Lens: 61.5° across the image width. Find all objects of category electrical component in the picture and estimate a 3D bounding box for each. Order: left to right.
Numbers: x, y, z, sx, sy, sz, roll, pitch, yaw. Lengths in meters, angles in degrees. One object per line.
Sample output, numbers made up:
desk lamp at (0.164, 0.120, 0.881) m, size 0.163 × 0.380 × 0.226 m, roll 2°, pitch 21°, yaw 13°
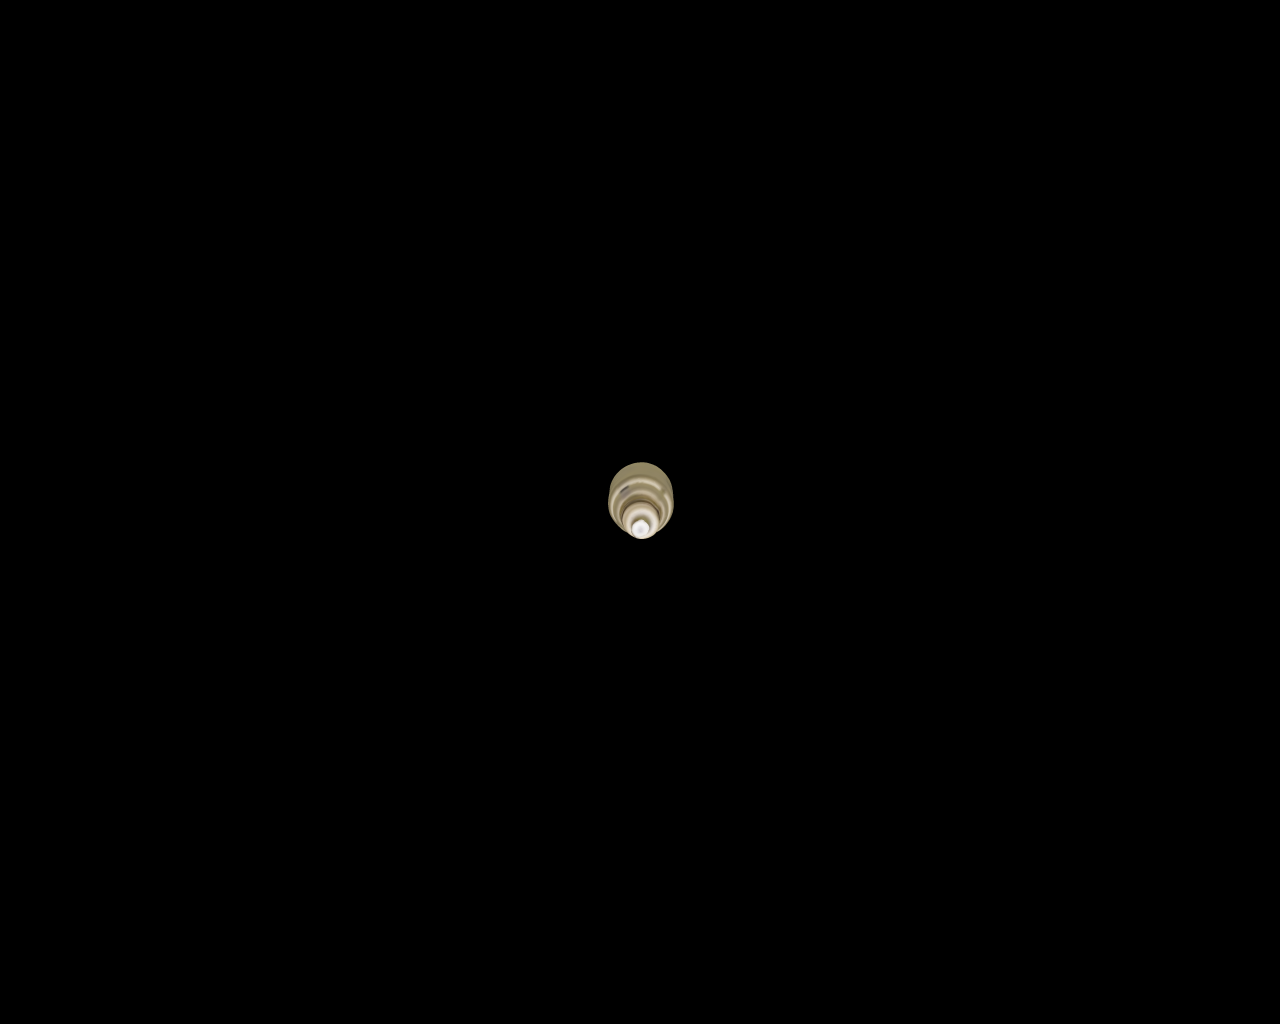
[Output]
electrical component at (0.001, -0.003, 0.650) m, size 0.040 × 0.040 × 0.078 m, roll 0°, pitch 20°, yaw 0°
